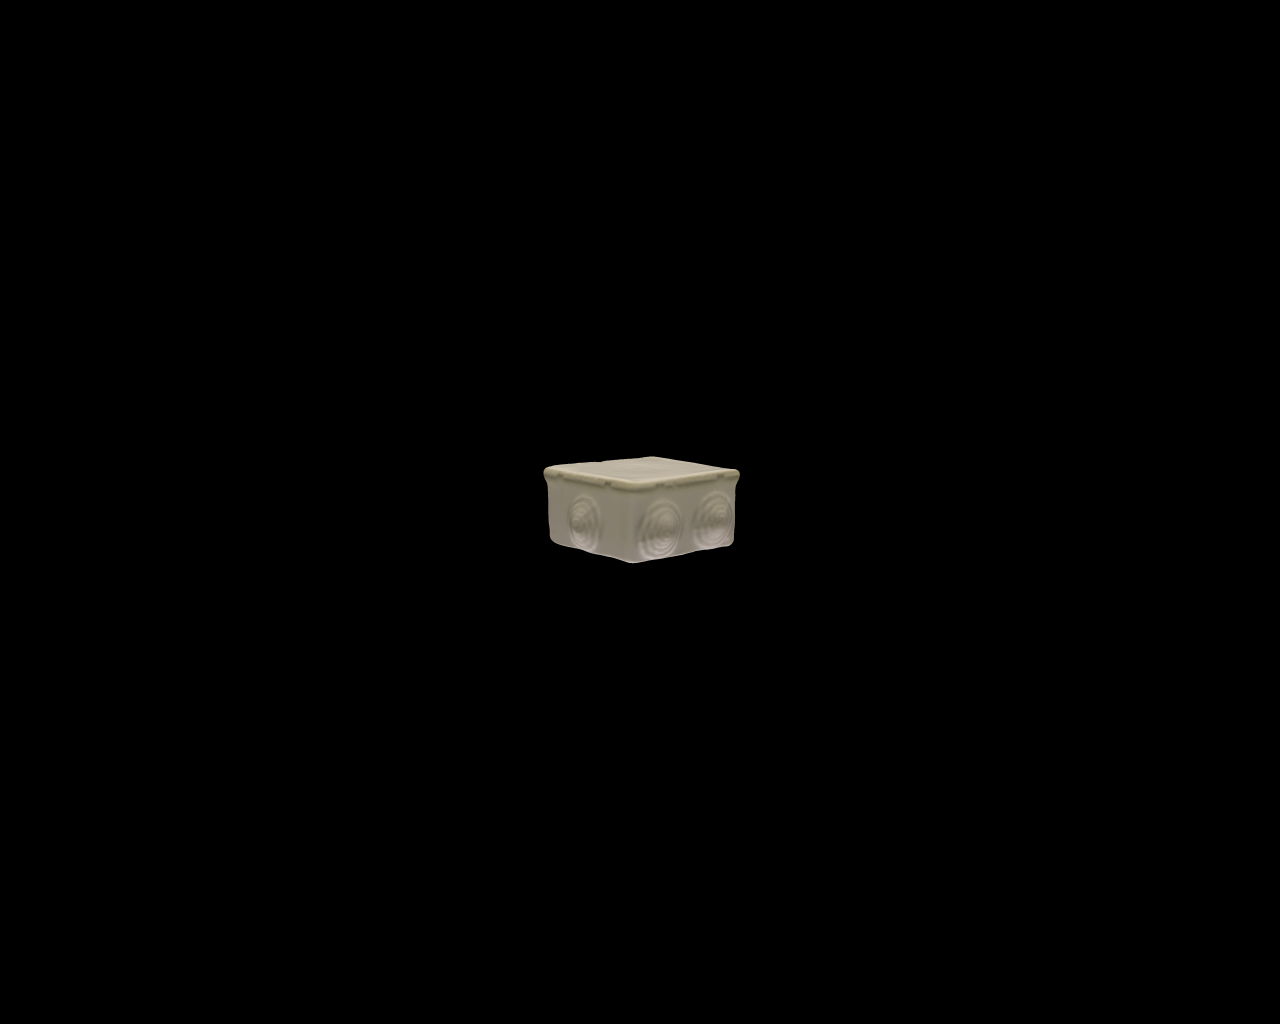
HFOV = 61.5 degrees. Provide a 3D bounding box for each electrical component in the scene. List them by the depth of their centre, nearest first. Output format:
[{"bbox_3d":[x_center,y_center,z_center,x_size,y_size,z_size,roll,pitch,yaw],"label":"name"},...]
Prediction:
[{"bbox_3d":[0.001,-0.003,0.650,0.100,0.048,0.100,-8,13,-39],"label":"electrical component"}]
